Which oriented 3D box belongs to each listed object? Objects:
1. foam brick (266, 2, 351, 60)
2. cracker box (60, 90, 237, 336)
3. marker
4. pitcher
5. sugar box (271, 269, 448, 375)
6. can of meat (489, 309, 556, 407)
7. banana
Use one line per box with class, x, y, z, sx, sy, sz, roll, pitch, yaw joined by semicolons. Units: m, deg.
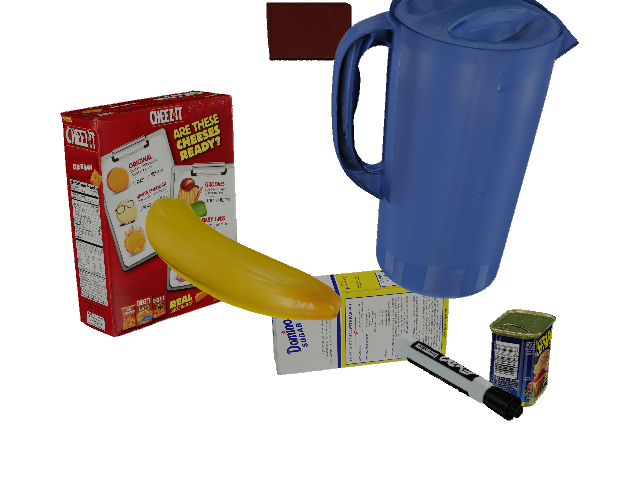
foam brick;-0.011;-0.195;0.995;0.078;0.051;0.053;-1;15;-4
cracker box;-0.164;-0.031;1.057;0.072;0.214;0.163;14;22;42
marker;0.103;0.102;0.803;0.020;0.020;0.121;0;20;-43
pitcher;0.099;-0.076;0.868;0.149;0.243;0.144;25;38;27
sugar box;0.039;0.079;1.077;0.176;0.093;0.048;-4;28;-5
can of meat;0.222;0.130;1.184;0.058;0.084;0.102;7;12;24
banana;-0.065;0.006;0.684;0.069;0.037;0.198;-14;28;-28
